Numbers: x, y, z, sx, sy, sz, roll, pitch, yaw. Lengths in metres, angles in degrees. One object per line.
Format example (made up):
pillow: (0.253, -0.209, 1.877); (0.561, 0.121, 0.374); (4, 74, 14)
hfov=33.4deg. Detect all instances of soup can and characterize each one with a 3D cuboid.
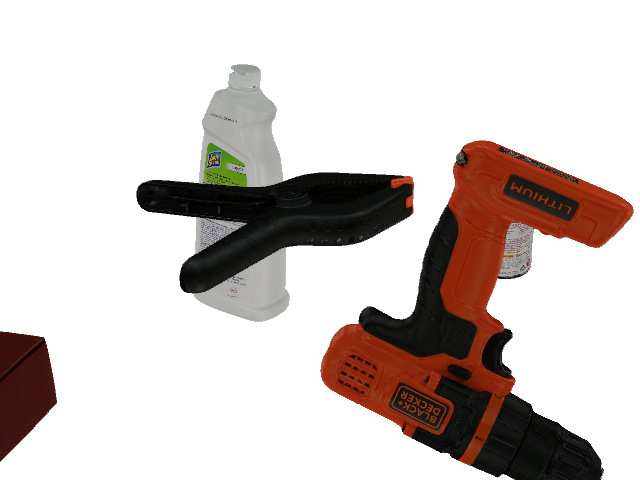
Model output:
soup can: (0.210, -0.016, 1.213); (0.068, 0.102, 0.068); (-1, 32, 1)

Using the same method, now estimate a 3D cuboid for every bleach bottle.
bleach bottle: (-0.075, -0.050, 1.079); (0.103, 0.251, 0.068); (17, 25, 26)

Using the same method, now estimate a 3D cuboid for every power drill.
power drill: (0.113, 0.048, 0.643); (0.184, 0.188, 0.057); (25, 12, 6)

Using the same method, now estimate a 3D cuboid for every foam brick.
foam brick: (-0.214, 0.100, 0.679); (0.053, 0.051, 0.078); (6, 29, 22)

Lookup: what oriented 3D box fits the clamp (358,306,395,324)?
clamp: (0.120, 0.100, 0.919); (0.120, 0.039, 0.172); (-13, 36, -21)

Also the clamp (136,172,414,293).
clamp: (-0.032, -0.023, 0.804); (0.209, 0.036, 0.165); (-13, 29, -23)
